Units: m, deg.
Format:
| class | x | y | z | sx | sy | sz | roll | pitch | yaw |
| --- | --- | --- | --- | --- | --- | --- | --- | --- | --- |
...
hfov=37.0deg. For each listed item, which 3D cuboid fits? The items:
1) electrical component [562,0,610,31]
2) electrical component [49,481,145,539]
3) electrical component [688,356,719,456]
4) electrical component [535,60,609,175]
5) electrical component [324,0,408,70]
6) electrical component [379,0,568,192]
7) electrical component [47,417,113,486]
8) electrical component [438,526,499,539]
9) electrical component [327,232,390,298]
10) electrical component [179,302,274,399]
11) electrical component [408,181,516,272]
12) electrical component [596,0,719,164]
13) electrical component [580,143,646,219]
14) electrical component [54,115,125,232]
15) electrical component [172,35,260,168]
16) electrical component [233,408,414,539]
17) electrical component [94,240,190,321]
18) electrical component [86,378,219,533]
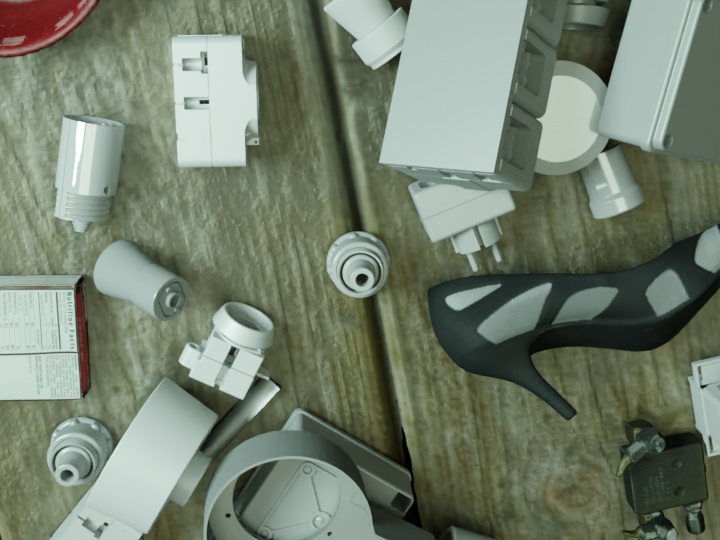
| class | x | y | z | sx | sy | sz | roll | pitch | yaw |
| --- | --- | --- | --- | --- | --- | --- | --- | --- | --- |
| electrical component | 0.153 | -0.199 | 0.758 | 0.066 | 0.048 | 0.055 | 2 | 96 | -4 |
| electrical component | -0.206 | 0.214 | 0.834 | 0.056 | 0.050 | 0.089 | 38 | 99 | -11 |
| electrical component | 0.326 | 0.099 | 0.829 | 0.121 | 0.063 | 0.078 | -13 | 104 | 0 |
| electrical component | 0.138 | -0.111 | 0.775 | 0.080 | 0.051 | 0.080 | -1 | 104 | -3 |
| electrical component | 0.008 | -0.175 | 0.755 | 0.045 | 0.045 | 0.055 | -37 | 103 | 6 |
| electrical component | 0.080 | -0.134 | 0.727 | 0.089 | 0.062 | 0.150 | 9 | 85 | 35 |
| electrical component | -0.214 | 0.142 | 0.810 | 0.048 | 0.062 | 0.048 | -1 | 103 | -3 |
| electrical component | 0.070 | 0.251 | 0.831 | 0.060 | 0.108 | 0.108 | 24 | 101 | -2 |
| electrical component | 0.000 | 0.000 | 0.788 | 0.048 | 0.062 | 0.048 | -1 | 104 | -3 |
| electrical component | -0.094 | 0.058 | 0.806 | 0.066 | 0.048 | 0.055 | 25 | 109 | -9 |
| electrical component | 0.081 | -0.037 | 0.791 | 0.066 | 0.047 | 0.076 | -22 | 104 | 3 |
| electrical component | 0.229 | -0.134 | 0.747 | 0.109 | 0.056 | 0.108 | 2 | 107 | -41 |
| electrical component | 0.184 | -0.066 | 0.795 | 0.040 | 0.040 | 0.046 | -23 | 98 | 2 |
| electrical component | -0.195 | -0.067 | 0.771 | 0.043 | 0.043 | 0.081 | 9 | 103 | -5 |
| electrical component | -0.100 | -0.120 | 0.760 | 0.056 | 0.050 | 0.089 | -1 | 104 | -3 |
| electrical component | -0.031 | 0.182 | 0.833 | 0.109 | 0.056 | 0.108 | 32 | 100 | -10 |
| electrical component | -0.155 | 0.010 | 0.776 | 0.065 | 0.044 | 0.044 | 26 | 104 | 33 |
| electrical component | -0.144 | 0.140 | 0.786 | 0.060 | 0.108 | 0.108 | 31 | 100 | -1 |
